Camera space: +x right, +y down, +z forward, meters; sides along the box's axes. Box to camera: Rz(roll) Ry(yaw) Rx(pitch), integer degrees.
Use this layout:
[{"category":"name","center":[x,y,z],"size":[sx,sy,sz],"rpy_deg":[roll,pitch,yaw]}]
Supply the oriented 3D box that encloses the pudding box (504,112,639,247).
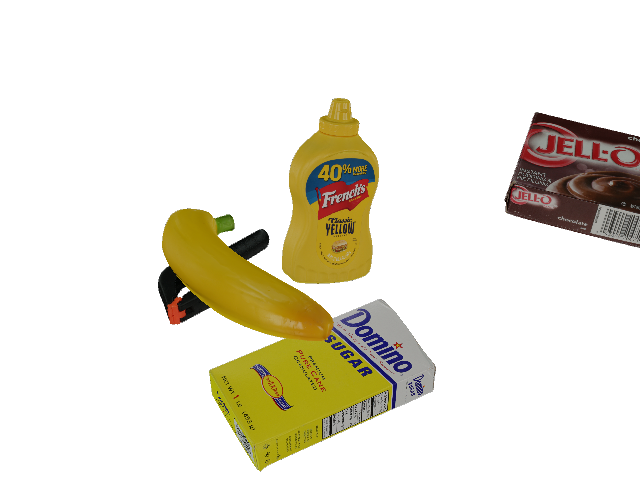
[{"category":"pudding box","center":[0.205,-0.047,0.806],"size":[0.113,0.039,0.090],"rpy_deg":[17,47,11]}]

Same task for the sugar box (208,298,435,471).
[{"category":"sugar box","center":[0.002,0.122,0.929],"size":[0.176,0.048,0.093],"rpy_deg":[-24,51,-17]}]

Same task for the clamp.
[{"category":"clamp","center":[-0.129,0.032,1.240],"size":[0.120,0.039,0.171],"rpy_deg":[-2,40,12]}]

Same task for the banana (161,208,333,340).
[{"category":"banana","center":[-0.059,0.015,0.681],"size":[0.069,0.037,0.198],"rpy_deg":[-9,25,-21]}]

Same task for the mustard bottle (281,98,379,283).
[{"category":"mustard bottle","center":[0.013,-0.053,1.112],"size":[0.096,0.192,0.058],"rpy_deg":[-4,21,-23]}]
